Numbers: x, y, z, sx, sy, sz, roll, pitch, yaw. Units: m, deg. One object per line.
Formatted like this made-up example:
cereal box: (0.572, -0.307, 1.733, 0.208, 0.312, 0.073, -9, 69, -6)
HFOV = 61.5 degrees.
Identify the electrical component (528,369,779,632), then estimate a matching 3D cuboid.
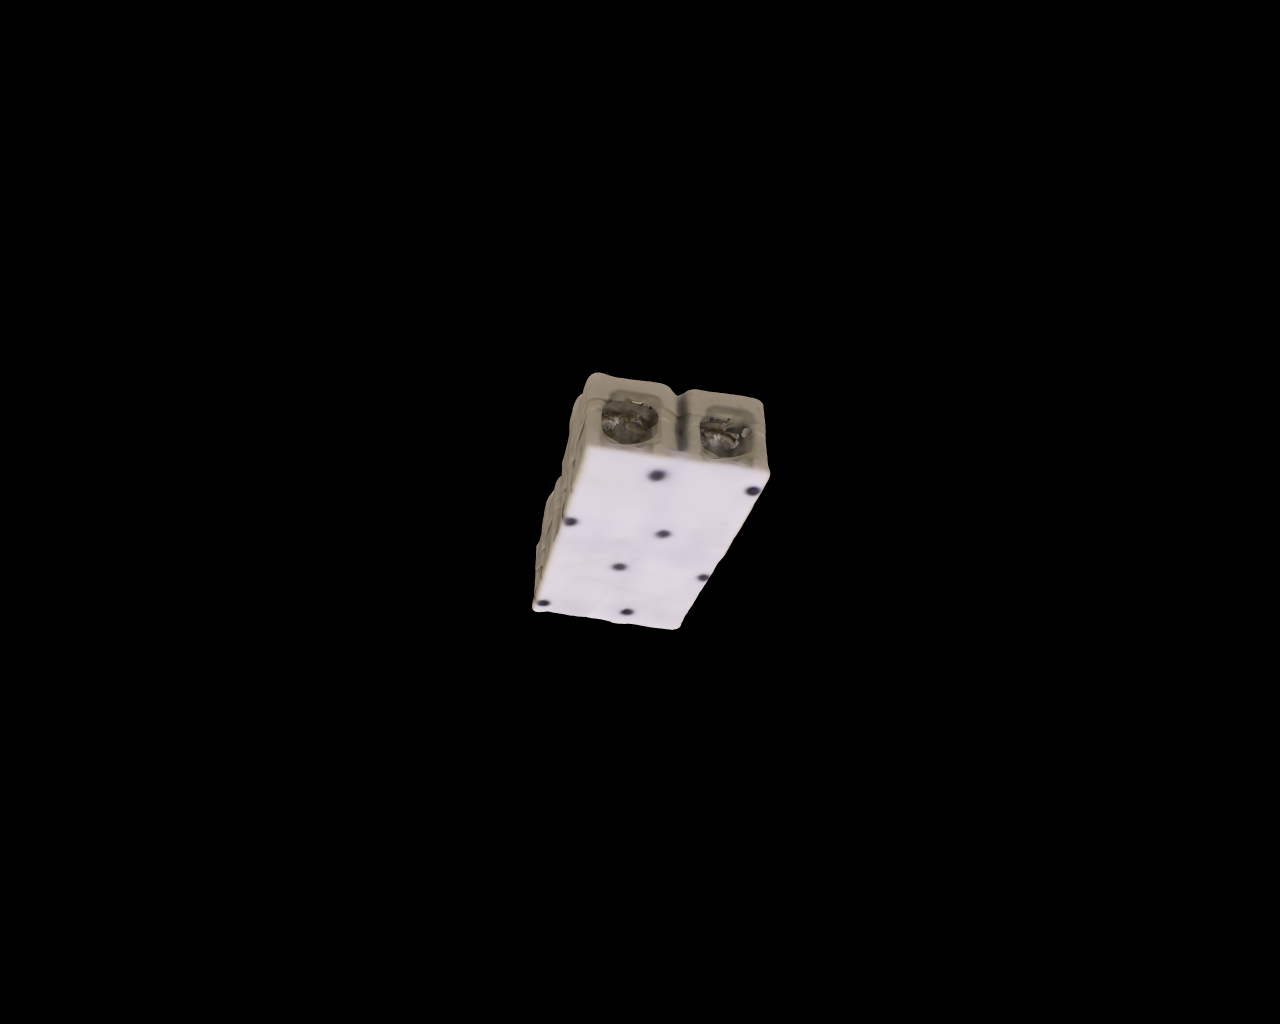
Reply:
electrical component: (0.001, -0.003, 0.650, 0.105, 0.060, 0.186, 8, -35, -11)
